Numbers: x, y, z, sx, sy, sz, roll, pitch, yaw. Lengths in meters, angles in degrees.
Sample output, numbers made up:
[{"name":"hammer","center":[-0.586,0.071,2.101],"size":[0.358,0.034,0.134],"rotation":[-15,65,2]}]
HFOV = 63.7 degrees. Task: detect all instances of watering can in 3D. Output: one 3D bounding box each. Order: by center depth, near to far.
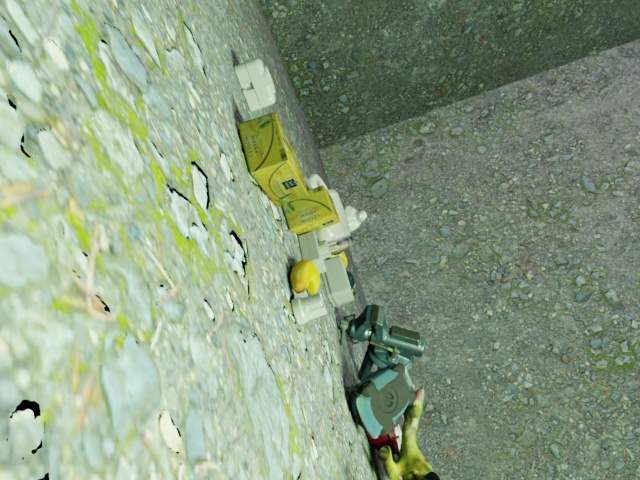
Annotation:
[{"name":"watering can","center":[0.004,-0.067,1.323],"size":[0.348,0.103,0.225],"rotation":[-2,73,-78]}]

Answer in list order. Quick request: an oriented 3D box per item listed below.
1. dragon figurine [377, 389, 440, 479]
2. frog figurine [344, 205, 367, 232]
[{"name":"dragon figurine","center":[0.200,0.520,1.049],"size":[0.241,0.122,0.414],"rotation":[28,60,-70]},{"name":"frog figurine","center":[0.065,-0.042,1.530],"size":[0.140,0.159,0.121],"rotation":[-96,169,-67]}]
